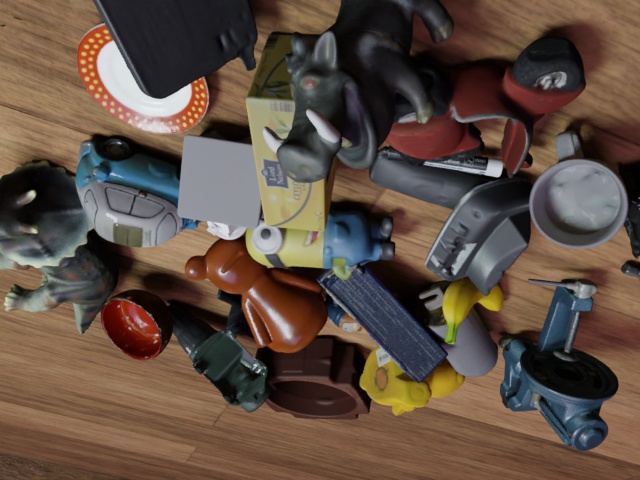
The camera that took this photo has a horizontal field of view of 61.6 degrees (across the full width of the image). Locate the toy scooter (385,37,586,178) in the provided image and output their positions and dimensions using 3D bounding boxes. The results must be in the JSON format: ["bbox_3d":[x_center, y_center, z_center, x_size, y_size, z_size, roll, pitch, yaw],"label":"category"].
[{"bbox_3d":[0.142,-0.105,0.494,0.184,0.075,0.135,-8,146,17],"label":"toy scooter"}]

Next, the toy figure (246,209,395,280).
[{"bbox_3d":[-0.002,0.001,0.658,0.180,0.082,0.089,4,135,0],"label":"toy figure"}]

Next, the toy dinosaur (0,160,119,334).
[{"bbox_3d":[-0.361,0.031,0.759,0.192,0.131,0.404,0,149,13],"label":"toy dinosaur"}]

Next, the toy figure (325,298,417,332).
[{"bbox_3d":[0.078,0.117,0.817,0.155,0.058,0.064,4,127,9],"label":"toy figure"}]

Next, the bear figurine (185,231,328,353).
[{"bbox_3d":[-0.085,0.067,0.748,0.196,0.120,0.132,41,171,-7],"label":"bear figurine"}]

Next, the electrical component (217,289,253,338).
[{"bbox_3d":[-0.114,0.108,0.831,0.119,0.075,0.048,28,139,-29],"label":"electrical component"}]

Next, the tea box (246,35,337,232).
[{"bbox_3d":[-0.020,-0.097,0.519,0.068,0.098,0.169,6,145,5],"label":"tea box"}]

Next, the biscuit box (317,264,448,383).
[{"bbox_3d":[0.086,0.107,0.736,0.202,0.063,0.059,47,176,-17],"label":"biscuit box"}]

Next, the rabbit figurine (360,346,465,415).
[{"bbox_3d":[0.166,0.243,0.921,0.173,0.122,0.162,5,141,-27],"label":"rabbit figurine"}]

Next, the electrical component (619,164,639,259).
[{"bbox_3d":[0.381,-0.038,0.542,0.134,0.058,0.114,-13,140,28],"label":"electrical component"}]

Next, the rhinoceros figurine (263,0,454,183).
[{"bbox_3d":[0.028,-0.123,0.397,0.112,0.190,0.073,35,159,-35],"label":"rhinoceros figurine"}]

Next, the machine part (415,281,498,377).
[{"bbox_3d":[0.206,0.135,0.795,0.079,0.079,0.243,-12,137,27],"label":"machine part"}]

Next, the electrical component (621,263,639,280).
[{"bbox_3d":[0.428,0.037,0.661,0.094,0.021,0.063,15,143,-9],"label":"electrical component"}]

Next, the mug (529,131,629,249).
[{"bbox_3d":[0.252,-0.051,0.526,0.081,0.109,0.107,-20,177,32],"label":"mug"}]

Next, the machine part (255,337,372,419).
[{"bbox_3d":[-0.013,0.258,1.001,0.201,0.087,0.201,-6,139,19],"label":"machine part"}]

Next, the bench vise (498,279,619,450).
[{"bbox_3d":[0.327,0.153,0.743,0.129,0.224,0.240,3,113,1],"label":"bench vise"}]

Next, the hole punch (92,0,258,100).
[{"bbox_3d":[-0.123,-0.191,0.429,0.116,0.092,0.142,-33,132,-16],"label":"hole punch"}]

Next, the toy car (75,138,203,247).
[{"bbox_3d":[-0.217,-0.041,0.633,0.162,0.103,0.109,19,143,-10],"label":"toy car"}]

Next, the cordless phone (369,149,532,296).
[{"bbox_3d":[0.134,-0.025,0.612,0.184,0.089,0.146,20,143,3],"label":"cordless phone"}]

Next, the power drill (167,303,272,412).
[{"bbox_3d":[-0.165,0.184,0.845,0.232,0.086,0.207,47,157,-5],"label":"power drill"}]
